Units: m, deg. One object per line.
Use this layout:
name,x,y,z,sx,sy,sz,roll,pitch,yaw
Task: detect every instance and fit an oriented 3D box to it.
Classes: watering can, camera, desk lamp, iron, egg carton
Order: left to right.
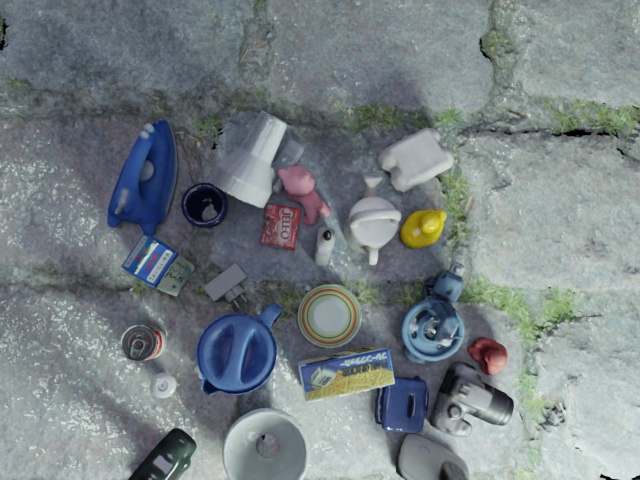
iron,-0.357,-0.147,1.152,0.118,0.141,0.258,12,80,-1
desk lamp,-0.122,-0.154,1.130,0.118,0.213,0.203,28,80,2
watering can,0.102,-0.043,1.134,0.101,0.194,0.173,-22,82,-6
egg carton,0.205,-0.173,1.225,0.150,0.069,0.107,-29,83,-7
camera,0.306,0.330,1.131,0.137,0.101,0.143,24,80,1

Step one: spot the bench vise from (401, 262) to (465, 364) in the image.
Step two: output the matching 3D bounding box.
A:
bench vise,0.223,0.136,1.098,0.121,0.219,0.207,7,80,-2

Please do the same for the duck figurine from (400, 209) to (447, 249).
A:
duck figurine,0.219,-0.029,1.194,0.104,0.086,0.077,-34,84,-8

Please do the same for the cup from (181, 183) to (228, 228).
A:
cup,-0.223,-0.074,1.171,0.091,0.095,0.118,29,80,2

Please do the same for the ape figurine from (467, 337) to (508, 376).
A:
ape figurine,0.347,0.235,1.154,0.076,0.092,0.078,1,80,-3

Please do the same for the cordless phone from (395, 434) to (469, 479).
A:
cordless phone,0.220,0.439,1.065,0.147,0.185,0.094,25,80,1

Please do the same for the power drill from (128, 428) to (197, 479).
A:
power drill,-0.303,0.437,1.023,0.075,0.208,0.230,37,81,4

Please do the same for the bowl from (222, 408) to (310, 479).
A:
bowl,-0.102,0.407,1.108,0.167,0.074,0.167,1,80,-3

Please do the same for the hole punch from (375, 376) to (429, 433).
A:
hole punch,0.165,0.322,1.129,0.101,0.091,0.109,7,80,-2

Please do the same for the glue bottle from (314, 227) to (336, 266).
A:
glue bottle,0.010,0.004,1.132,0.037,0.173,0.078,9,80,-1

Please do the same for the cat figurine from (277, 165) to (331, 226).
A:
cat figurine,-0.031,-0.100,1.175,0.067,0.117,0.128,-37,84,-8
